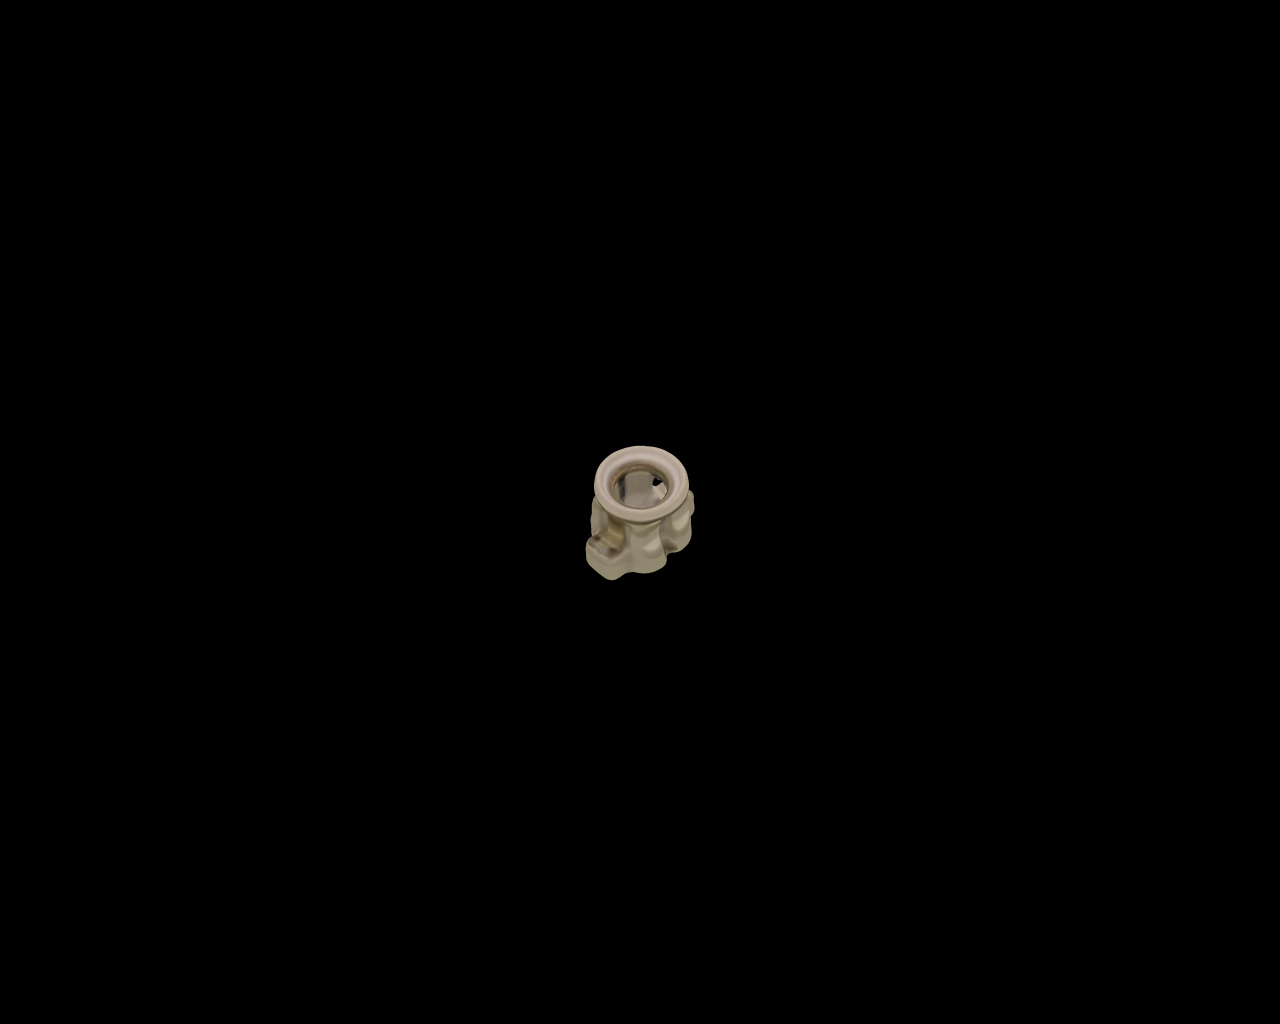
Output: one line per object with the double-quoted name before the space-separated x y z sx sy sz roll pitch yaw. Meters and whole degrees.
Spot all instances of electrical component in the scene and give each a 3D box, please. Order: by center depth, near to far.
"electrical component" 0.001 -0.003 0.650 0.058 0.056 0.078 36 58 27
